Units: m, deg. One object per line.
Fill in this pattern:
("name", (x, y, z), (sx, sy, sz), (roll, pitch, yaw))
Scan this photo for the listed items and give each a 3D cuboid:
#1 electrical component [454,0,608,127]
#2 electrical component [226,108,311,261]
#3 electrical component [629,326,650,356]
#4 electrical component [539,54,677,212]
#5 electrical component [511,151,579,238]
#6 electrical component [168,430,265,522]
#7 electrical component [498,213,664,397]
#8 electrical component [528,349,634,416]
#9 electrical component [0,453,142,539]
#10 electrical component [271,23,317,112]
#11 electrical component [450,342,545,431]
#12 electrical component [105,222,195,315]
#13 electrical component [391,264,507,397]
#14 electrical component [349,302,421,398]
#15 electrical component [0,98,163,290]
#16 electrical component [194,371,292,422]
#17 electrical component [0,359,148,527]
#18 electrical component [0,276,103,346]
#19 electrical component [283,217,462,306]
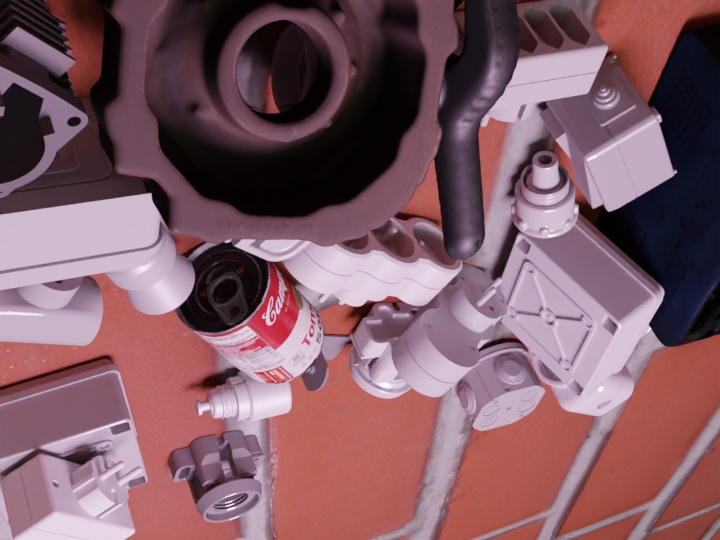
("electrical component", (0.091, -0.114, 0.642), (0.083, 0.047, 0.075), (-12, 146, -20))
("electrical component", (-0.064, -0.052, 0.612), (0.054, 0.059, 0.095), (-38, 146, 19))
("electrical component", (0.212, 0.031, 0.913), (0.080, 0.080, 0.051), (6, 131, -41))
("electrical component", (0.162, -0.090, 0.713), (0.061, 0.061, 0.096), (-31, 148, 9))
("electrical component", (0.131, -0.057, 0.760), (0.048, 0.048, 0.062), (-21, 141, -8))
("electrical component", (-0.117, 0.177, 0.917), (0.078, 0.057, 0.058), (-7, 144, -28))
("electrical component", (0.165, 0.024, 0.833), (0.056, 0.108, 0.108), (-32, 154, -27))
("electrical component", (0.190, 0.077, 0.947), (0.054, 0.095, 0.059), (-40, 146, 27))
("electrical component", (-0.183, 0.151, 0.729), (0.076, 0.047, 0.083), (-34, 147, 13))
("electrical component", (-0.017, -0.105, 0.575), (0.047, 0.055, 0.055), (-1, 141, -28))
("electrical component", (0.126, 0.107, 0.990), (0.080, 0.051, 0.080), (-18, 148, -12))
("electrical component", (-0.130, -0.004, 0.650), (0.045, 0.045, 0.055), (-25, 148, -1))
("electrical component", (0.078, 0.032, 0.795), (0.073, 0.052, 0.138), (-47, 180, 31))
("electrical component", (0.026, 0.064, 0.851), (0.078, 0.058, 0.057), (-1, 138, -34))
("electrical component", (-0.163, -0.038, 0.546), (0.113, 0.078, 0.057), (-11, 143, -23))
("electrical component", (-0.089, 0.098, 0.835), (0.078, 0.040, 0.040), (-11, 146, -23))
("electrical component", (-0.216, 0.125, 0.771), (0.109, 0.056, 0.108), (-17, 147, -14))
("electrical component", (-0.188, 0.011, 0.633), (0.077, 0.043, 0.079), (7, 136, -42))
("electrical component", (0.000, 0.000, 0.742), (0.138, 0.052, 0.073), (9, 135, -43))
